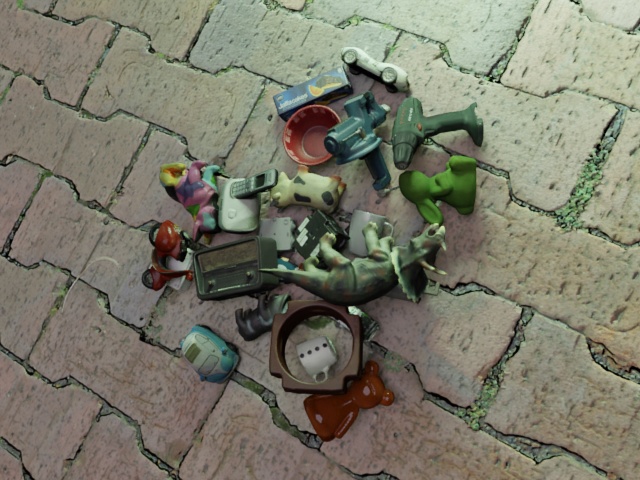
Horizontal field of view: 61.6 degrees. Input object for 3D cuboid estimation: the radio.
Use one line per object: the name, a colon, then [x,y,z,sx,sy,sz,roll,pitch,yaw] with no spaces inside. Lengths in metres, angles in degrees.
radio: [-0.212,0.075,1.342,0.230,0.073,0.131,-14,77,33]

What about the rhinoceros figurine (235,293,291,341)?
rhinoceros figurine: [-0.119,0.189,1.325,0.190,0.073,0.112,-23,73,12]

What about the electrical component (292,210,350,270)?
electrical component: [-0.003,-0.004,1.309,0.115,0.058,0.134,-50,42,12]

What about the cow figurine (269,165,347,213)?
cow figurine: [-0.045,-0.119,1.354,0.195,0.085,0.127,17,80,18]

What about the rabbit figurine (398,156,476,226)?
rabbit figurine: [0.267,-0.115,1.243,0.170,0.121,0.159,0,100,7]

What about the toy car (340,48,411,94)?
toy car: [0.137,-0.430,1.356,0.202,0.073,0.056,33,94,19]

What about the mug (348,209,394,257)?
mug: [0.119,-0.012,1.291,0.110,0.081,0.107,18,97,11]

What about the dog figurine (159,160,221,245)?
dog figurine: [-0.335,-0.095,1.425,0.192,0.108,0.219,-5,82,15]

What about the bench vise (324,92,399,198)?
bench vise: [0.116,-0.221,1.292,0.129,0.224,0.240,-13,112,41]

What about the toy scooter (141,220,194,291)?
toy scooter: [-0.374,0.045,1.366,0.135,0.075,0.183,10,87,18]

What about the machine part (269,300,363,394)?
machine part: [-0.006,0.238,1.195,0.201,0.087,0.201,-1,65,10]

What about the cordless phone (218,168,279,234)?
cordless phone: [-0.166,-0.095,1.336,0.184,0.088,0.146,-17,62,42]

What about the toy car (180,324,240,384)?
toy car: [-0.289,0.282,1.345,0.162,0.103,0.109,39,92,17]

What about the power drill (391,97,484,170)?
power drill: [0.269,-0.248,1.249,0.207,0.085,0.232,-7,47,11]

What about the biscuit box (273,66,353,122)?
biscuit box: [-0.019,-0.377,1.401,0.203,0.059,0.063,-21,75,13]

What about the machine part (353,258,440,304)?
machine part: [0.156,0.094,1.256,0.243,0.079,0.079,12,84,17]

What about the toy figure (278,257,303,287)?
toy figure: [-0.065,0.085,1.337,0.155,0.058,0.064,11,125,18]

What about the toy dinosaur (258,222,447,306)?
toy dinosaur: [0.080,0.077,1.164,0.405,0.131,0.192,-20,50,1]

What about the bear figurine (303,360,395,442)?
bear figurine: [0.064,0.367,1.232,0.196,0.132,0.120,-30,74,-9]
